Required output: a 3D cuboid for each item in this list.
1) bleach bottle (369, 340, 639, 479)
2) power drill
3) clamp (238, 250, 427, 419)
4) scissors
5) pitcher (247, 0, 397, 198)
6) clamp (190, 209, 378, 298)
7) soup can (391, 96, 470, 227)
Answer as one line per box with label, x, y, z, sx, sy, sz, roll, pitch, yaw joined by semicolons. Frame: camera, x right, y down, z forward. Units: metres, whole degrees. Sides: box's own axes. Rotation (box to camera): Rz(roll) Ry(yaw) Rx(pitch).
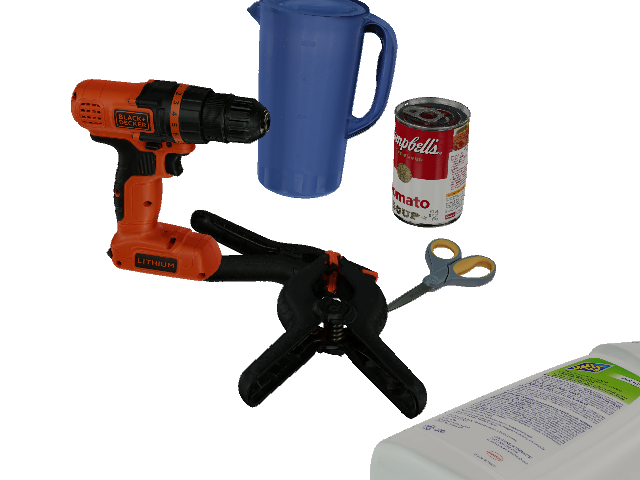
bleach bottle;0.149;0.109;0.593;0.250;0.068;0.103;-17;25;-37
power drill;-0.133;-0.057;0.985;0.184;0.188;0.057;9;30;14
clamp;0.018;0.065;0.739;0.120;0.039;0.171;14;34;2
scissors;0.123;0.038;1.261;0.201;0.016;0.096;-11;40;-36
pitcher;-0.007;-0.178;1.318;0.144;0.243;0.149;-10;29;-29
clamp;-0.041;0.027;1.117;0.210;0.036;0.164;16;18;-7
soup can;0.100;-0.072;0.979;0.068;0.102;0.068;0;31;0
